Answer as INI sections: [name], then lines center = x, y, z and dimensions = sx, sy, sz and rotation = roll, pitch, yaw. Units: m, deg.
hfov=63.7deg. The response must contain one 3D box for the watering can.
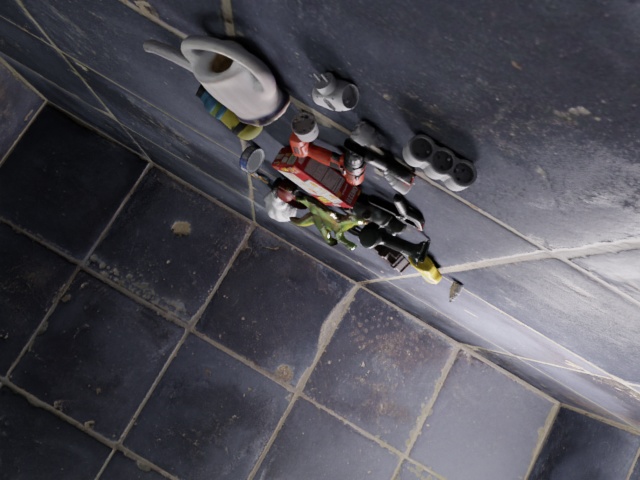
[watering can]
center = -0.201, -0.335, 1.047
dimensions = 0.350, 0.105, 0.221
rotation = 22, -11, 40

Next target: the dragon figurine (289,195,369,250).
[dragon figurine]
center = 0.005, -0.088, 1.740
dimensions = 0.411, 0.124, 0.238
rotation = 12, -26, 34

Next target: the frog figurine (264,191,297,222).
[frog figurine]
center = -0.159, -0.135, 2.018
dimensions = 0.138, 0.122, 0.159
rotation = 44, 2, 6
